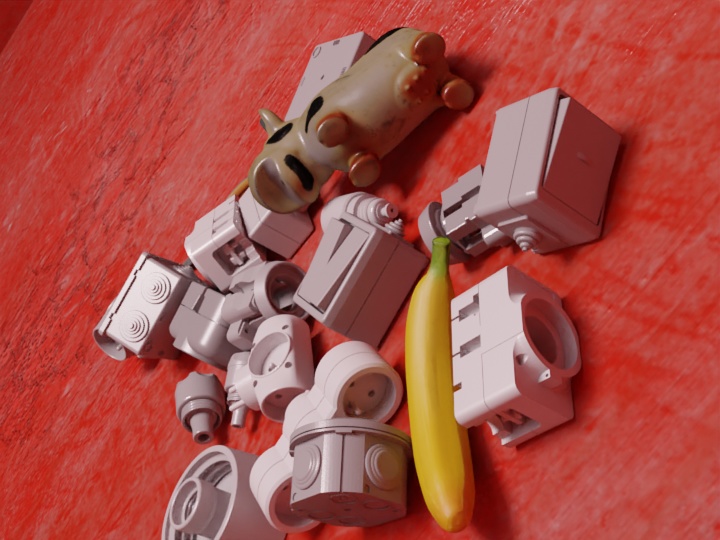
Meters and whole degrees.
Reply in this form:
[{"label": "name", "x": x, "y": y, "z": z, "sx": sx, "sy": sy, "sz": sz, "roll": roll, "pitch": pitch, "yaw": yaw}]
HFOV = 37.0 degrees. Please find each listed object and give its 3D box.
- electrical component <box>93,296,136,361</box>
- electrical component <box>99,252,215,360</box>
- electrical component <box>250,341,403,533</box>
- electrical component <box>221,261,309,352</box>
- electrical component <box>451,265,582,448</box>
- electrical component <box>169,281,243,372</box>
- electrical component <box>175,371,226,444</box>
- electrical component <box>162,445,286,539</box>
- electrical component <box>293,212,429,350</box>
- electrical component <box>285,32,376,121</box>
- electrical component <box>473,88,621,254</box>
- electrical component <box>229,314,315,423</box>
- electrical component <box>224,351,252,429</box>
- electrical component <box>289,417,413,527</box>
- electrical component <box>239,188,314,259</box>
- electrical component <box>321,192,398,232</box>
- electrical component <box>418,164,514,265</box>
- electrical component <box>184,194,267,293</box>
[{"label": "electrical component", "x": -0.234, "y": 0.062, "z": 1.110, "sx": 0.077, "sy": 0.044, "sz": 0.079, "roll": -50, "pitch": -16, "yaw": -36}, {"label": "electrical component", "x": -0.191, "y": 0.038, "z": 1.029, "sx": 0.048, "sy": 0.100, "sz": 0.099, "roll": 30, "pitch": 90, "yaw": 18}, {"label": "electrical component", "x": -0.030, "y": 0.111, "z": 0.764, "sx": 0.138, "sy": 0.052, "sz": 0.074, "roll": -57, "pitch": 30, "yaw": 6}, {"label": "electrical component", "x": -0.075, "y": 0.025, "z": 0.897, "sx": 0.057, "sy": 0.058, "sz": 0.078, "roll": -23, "pitch": 39, "yaw": 47}, {"label": "electrical component", "x": 0.092, "y": 0.049, "z": 0.634, "sx": 0.056, "sy": 0.050, "sz": 0.089, "roll": -35, "pitch": 39, "yaw": 37}, {"label": "electrical component", "x": -0.128, "y": 0.053, "z": 0.958, "sx": 0.095, "sy": 0.054, "sz": 0.059, "roll": 18, "pitch": 80, "yaw": 59}, {"label": "electrical component", "x": -0.137, "y": 0.121, "z": 0.925, "sx": 0.043, "sy": 0.043, "sz": 0.062, "roll": -46, "pitch": 34, "yaw": 24}, {"label": "electrical component", "x": -0.108, "y": 0.184, "z": 0.811, "sx": 0.108, "sy": 0.060, "sz": 0.108, "roll": -37, "pitch": 38, "yaw": 35}, {"label": "electrical component", "x": 0.000, "y": 0.000, "z": 0.803, "sx": 0.096, "sy": 0.061, "sz": 0.062, "roll": -60, "pitch": 30, "yaw": 1}, {"label": "electrical component", "x": -0.017, "y": -0.164, "z": 0.979, "sx": 0.100, "sy": 0.048, "sz": 0.099, "roll": 2, "pitch": 67, "yaw": 57}, {"label": "electrical component", "x": 0.118, "y": -0.056, "z": 0.671, "sx": 0.061, "sy": 0.062, "sz": 0.096, "roll": -16, "pitch": 52, "yaw": 51}, {"label": "electrical component", "x": -0.073, "y": 0.085, "z": 0.849, "sx": 0.079, "sy": 0.044, "sz": 0.077, "roll": -31, "pitch": 39, "yaw": 19}, {"label": "electrical component", "x": -0.096, "y": 0.100, "z": 0.890, "sx": 0.035, "sy": 0.035, "sz": 0.061, "roll": -23, "pitch": 50, "yaw": 47}, {"label": "electrical component", "x": -0.006, "y": 0.129, "z": 0.688, "sx": 0.080, "sy": 0.080, "sz": 0.051, "roll": -29, "pitch": 48, "yaw": 43}, {"label": "electrical component", "x": -0.065, "y": -0.064, "z": 0.968, "sx": 0.076, "sy": 0.047, "sz": 0.065, "roll": -50, "pitch": 32, "yaw": 19}, {"label": "electrical component", "x": 0.002, "y": -0.042, "z": 0.856, "sx": 0.078, "sy": 0.040, "sz": 0.040, "roll": -8, "pitch": 59, "yaw": 54}, {"label": "electrical component", "x": 0.074, "y": -0.034, "z": 0.738, "sx": 0.055, "sy": 0.048, "sz": 0.066, "roll": -32, "pitch": 41, "yaw": 28}, {"label": "electrical component", "x": -0.123, "y": -0.023, "z": 0.987, "sx": 0.056, "sy": 0.050, "sz": 0.089, "roll": -34, "pitch": 21, "yaw": 9}]
